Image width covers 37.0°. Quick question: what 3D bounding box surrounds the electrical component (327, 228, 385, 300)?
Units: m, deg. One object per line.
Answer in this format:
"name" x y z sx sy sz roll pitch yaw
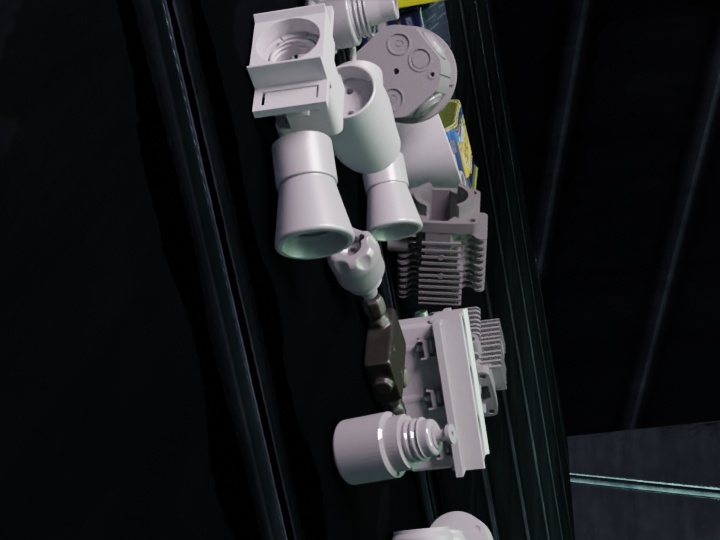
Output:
"electrical component" 0.000 0.000 0.715 0.061 0.035 0.035 67 19 -56

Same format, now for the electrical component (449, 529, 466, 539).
"electrical component" 0.061 0.228 0.815 0.045 0.045 0.055 55 29 -64

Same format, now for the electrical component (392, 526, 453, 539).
"electrical component" 0.046 0.212 0.762 0.045 0.045 0.055 43 39 -71

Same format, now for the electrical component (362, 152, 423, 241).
"electrical component" 0.022 -0.060 0.841 0.044 0.044 0.065 46 33 -70

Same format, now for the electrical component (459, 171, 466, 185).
"electrical component" 0.075 -0.066 1.045 0.058 0.057 0.078 -46 127 -75

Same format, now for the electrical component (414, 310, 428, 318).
"electrical component" 0.060 0.065 0.944 0.035 0.035 0.061 -53 131 -73

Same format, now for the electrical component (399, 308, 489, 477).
"electrical component" 0.062 0.097 0.866 0.079 0.063 0.121 -30 111 -77

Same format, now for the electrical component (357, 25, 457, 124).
"electrical component" 0.036 -0.161 0.881 0.051 0.080 0.080 -18 100 -72

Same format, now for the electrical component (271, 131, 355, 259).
"electrical component" -0.029 -0.044 0.598 0.044 0.044 0.065 52 27 -67

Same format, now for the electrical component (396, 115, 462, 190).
"electrical component" 0.058 -0.117 0.983 0.099 0.064 0.099 -9 90 -78

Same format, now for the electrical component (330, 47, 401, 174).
"electrical component" -0.002 -0.120 0.759 0.077 0.044 0.079 58 27 -62

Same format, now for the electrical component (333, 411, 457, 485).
"electrical component" 0.020 0.105 0.649 0.040 0.078 0.040 42 41 -51

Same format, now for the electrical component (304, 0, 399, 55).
"electrical component" -0.005 -0.175 0.740 0.048 0.062 0.048 -8 90 -78

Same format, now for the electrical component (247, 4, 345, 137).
"electrical component" -0.034 -0.110 0.615 0.063 0.042 0.081 70 18 -50

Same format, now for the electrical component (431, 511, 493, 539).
"electrical component" 0.082 0.265 0.870 0.073 0.052 0.138 52 32 -67
